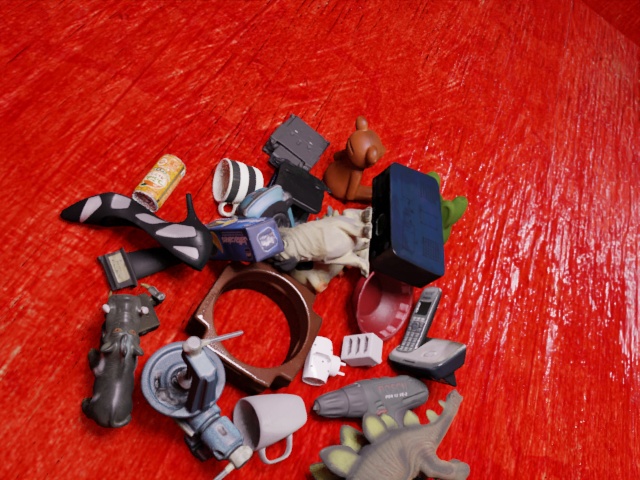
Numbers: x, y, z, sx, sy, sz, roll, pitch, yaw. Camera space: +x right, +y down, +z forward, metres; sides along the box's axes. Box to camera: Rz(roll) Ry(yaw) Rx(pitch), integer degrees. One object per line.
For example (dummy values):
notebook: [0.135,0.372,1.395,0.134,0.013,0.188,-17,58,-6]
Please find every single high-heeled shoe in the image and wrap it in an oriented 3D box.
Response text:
high-heeled shoe: [-0.305,-0.004,0.898,0.249,0.086,0.145,-8,72,-2]

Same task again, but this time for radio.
radio: [0.168,-0.033,1.046,0.131,0.073,0.229,20,54,-25]

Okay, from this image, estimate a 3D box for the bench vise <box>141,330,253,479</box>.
bench vise: [-0.175,0.223,0.771,0.129,0.240,0.224,-21,59,-31]

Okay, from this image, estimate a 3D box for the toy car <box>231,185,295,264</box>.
toy car: [-0.107,-0.035,1.018,0.109,0.161,0.103,-41,47,-23]

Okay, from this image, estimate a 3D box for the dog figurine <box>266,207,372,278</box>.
dog figurine: [-0.002,-0.006,0.987,0.191,0.172,0.121,4,99,5]

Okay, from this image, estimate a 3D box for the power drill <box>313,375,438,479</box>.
power drill: [0.114,0.348,0.955,0.232,0.086,0.207,-10,62,-33]

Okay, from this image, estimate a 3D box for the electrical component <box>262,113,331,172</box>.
electrical component: [-0.055,-0.198,1.173,0.115,0.058,0.134,35,52,-4]

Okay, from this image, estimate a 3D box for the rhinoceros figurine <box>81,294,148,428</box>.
rhinoceros figurine: [-0.301,0.174,0.787,0.073,0.112,0.190,9,76,-22]

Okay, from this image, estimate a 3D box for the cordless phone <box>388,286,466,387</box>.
cordless phone: [0.225,0.178,1.042,0.088,0.147,0.184,31,72,-27]

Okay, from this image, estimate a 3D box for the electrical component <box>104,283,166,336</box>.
electrical component: [-0.300,0.116,0.871,0.102,0.045,0.078,-13,69,-33]

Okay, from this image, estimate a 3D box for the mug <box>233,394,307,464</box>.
mug: [-0.072,0.299,0.873,0.107,0.081,0.109,-4,64,-40]

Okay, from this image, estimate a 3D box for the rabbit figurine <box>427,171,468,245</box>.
rabbit figurine: [0.257,-0.065,1.227,0.121,0.159,0.170,-23,91,-46]

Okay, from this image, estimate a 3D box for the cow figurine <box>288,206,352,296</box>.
cow figurine: [0.010,0.018,1.075,0.127,0.085,0.195,50,55,1]

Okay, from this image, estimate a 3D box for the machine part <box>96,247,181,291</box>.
machine part: [-0.301,0.038,0.921,0.139,0.039,0.084,-21,67,-33]

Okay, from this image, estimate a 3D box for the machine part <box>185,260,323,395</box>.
machine part: [-0.113,0.148,0.931,0.201,0.087,0.201,35,54,-7]

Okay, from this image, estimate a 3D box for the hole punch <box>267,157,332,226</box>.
hole punch: [-0.057,-0.088,1.098,0.142,0.092,0.116,27,43,-13]

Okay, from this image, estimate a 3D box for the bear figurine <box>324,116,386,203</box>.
bear figurine: [0.091,-0.169,1.149,0.132,0.196,0.120,-7,65,-32]

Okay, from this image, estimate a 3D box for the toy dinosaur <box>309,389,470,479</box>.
toy dinosaur: [0.072,0.401,0.832,0.199,0.105,0.471,39,66,15]

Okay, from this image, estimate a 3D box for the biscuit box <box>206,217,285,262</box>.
biscuit box: [-0.145,-0.001,0.920,0.059,0.203,0.062,-25,105,-36]
